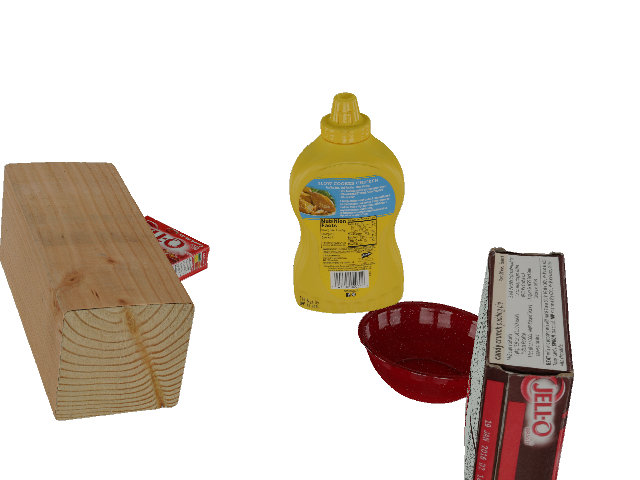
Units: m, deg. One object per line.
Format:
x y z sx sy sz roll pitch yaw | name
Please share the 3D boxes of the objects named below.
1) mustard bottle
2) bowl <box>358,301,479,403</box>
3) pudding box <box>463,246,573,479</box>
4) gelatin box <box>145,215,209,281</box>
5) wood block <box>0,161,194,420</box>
0.022 -0.032 0.897 0.096 0.192 0.058 -2 30 0 | mustard bottle
0.117 0.125 1.130 0.162 0.055 0.162 5 24 -3 | bowl
0.086 0.066 0.467 0.039 0.090 0.113 6 25 6 | pudding box
-0.167 0.011 1.052 0.089 0.030 0.073 25 32 30 | gelatin box
-0.172 0.028 0.789 0.090 0.091 0.206 -3 32 -27 | wood block
